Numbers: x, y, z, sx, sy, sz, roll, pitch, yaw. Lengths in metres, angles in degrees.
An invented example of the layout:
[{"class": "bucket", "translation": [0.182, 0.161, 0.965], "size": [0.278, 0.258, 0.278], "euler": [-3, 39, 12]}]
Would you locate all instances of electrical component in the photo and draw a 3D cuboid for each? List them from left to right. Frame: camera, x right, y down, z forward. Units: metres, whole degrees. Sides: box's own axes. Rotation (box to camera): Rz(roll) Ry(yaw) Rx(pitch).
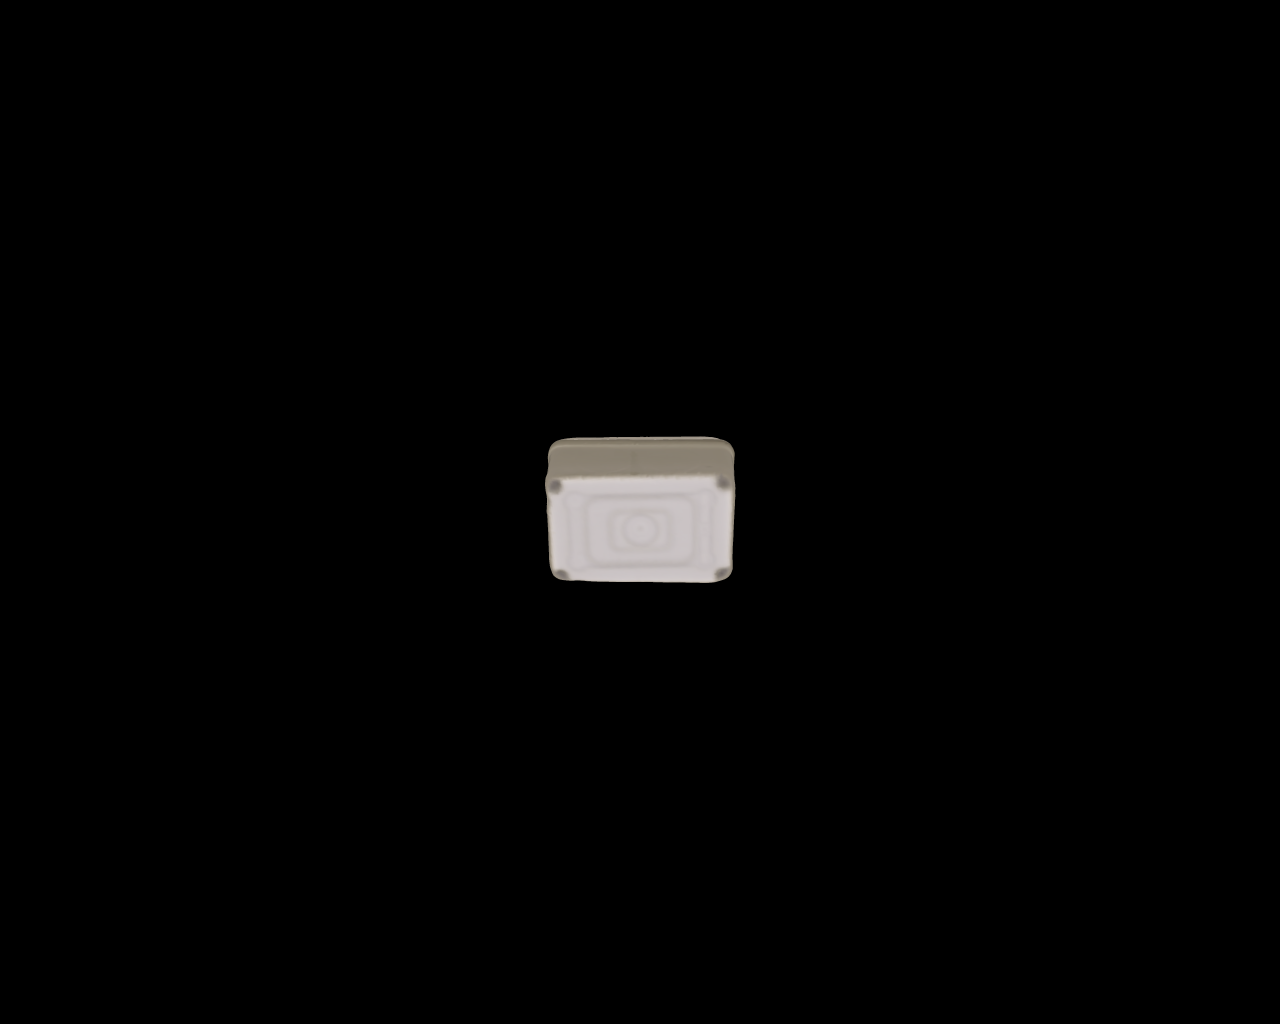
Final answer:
[{"class": "electrical component", "translation": [0.001, -0.003, 0.650], "size": [0.113, 0.078, 0.057], "euler": [0, 29, 0]}]
